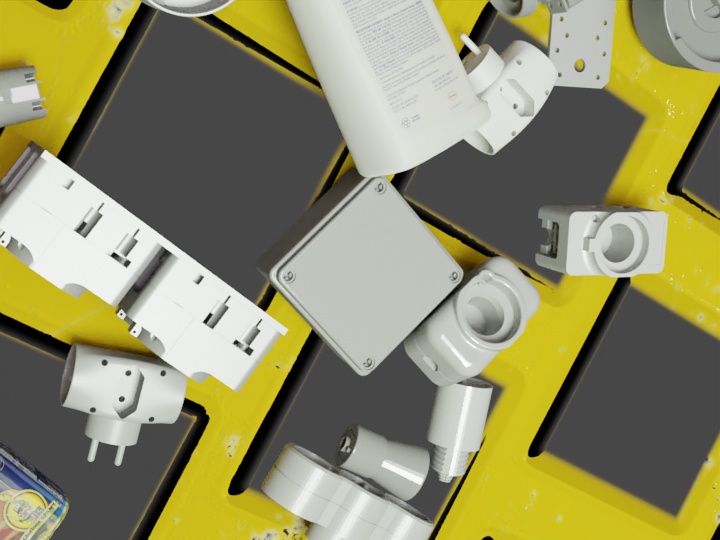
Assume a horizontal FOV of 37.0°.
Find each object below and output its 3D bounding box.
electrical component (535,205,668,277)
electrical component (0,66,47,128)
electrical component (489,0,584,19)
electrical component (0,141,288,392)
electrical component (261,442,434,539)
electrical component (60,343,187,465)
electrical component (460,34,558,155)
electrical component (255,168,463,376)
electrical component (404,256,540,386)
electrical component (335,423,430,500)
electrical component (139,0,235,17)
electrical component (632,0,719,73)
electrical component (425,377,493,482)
[{"bbox_3d":[0.194,-0.024,0.852,0.089,0.056,0.050,-1,100,-21],"label":"electrical component"},{"bbox_3d":[-0.227,-0.109,0.684,0.046,0.040,0.040,-16,105,-24],"label":"electrical component"},{"bbox_3d":[0.125,-0.221,0.790,0.057,0.058,0.078,-33,110,-16],"label":"electrical component"},{"bbox_3d":[-0.149,0.000,0.697,0.186,0.105,0.060,38,85,-22],"label":"electrical component"},{"bbox_3d":[-0.017,0.193,0.811,0.138,0.052,0.073,32,87,-23],"label":"electrical component"},{"bbox_3d":[-0.167,0.096,0.740,0.077,0.043,0.079,13,94,-23],"label":"electrical component"},{"bbox_3d":[0.095,-0.140,0.800,0.079,0.043,0.077,42,83,-22],"label":"electrical component"},{"bbox_3d":[0.000,0.000,0.781,0.109,0.056,0.108,-45,112,-8],"label":"electrical component"},{"bbox_3d":[0.086,0.037,0.803,0.053,0.059,0.095,48,65,-2],"label":"electrical component"},{"bbox_3d":[0.015,0.144,0.822,0.065,0.044,0.044,26,89,-18],"label":"electrical component"},{"bbox_3d":[-0.117,-0.217,0.707,0.099,0.064,0.099,-10,116,-20],"label":"electrical component"},{"bbox_3d":[0.265,-0.209,0.844,0.108,0.060,0.108,-4,101,-21],"label":"electrical component"},{"bbox_3d":[0.074,0.125,0.839,0.043,0.043,0.081,9,96,-22],"label":"electrical component"}]
